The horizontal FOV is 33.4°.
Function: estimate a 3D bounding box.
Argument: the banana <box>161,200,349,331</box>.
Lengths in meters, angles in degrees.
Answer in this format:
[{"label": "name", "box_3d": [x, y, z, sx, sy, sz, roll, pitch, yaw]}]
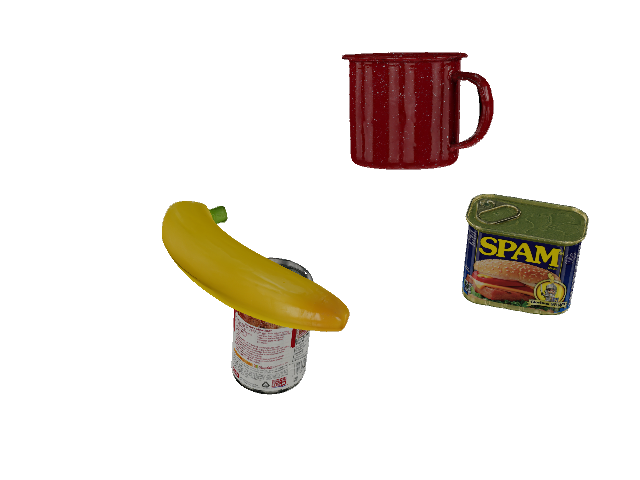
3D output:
[{"label": "banana", "box_3d": [-0.056, 0.010, 0.678, 0.069, 0.037, 0.198, -10, 27, -25]}]

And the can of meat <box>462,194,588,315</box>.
[{"label": "can of meat", "box_3d": [0.176, 0.014, 0.933, 0.102, 0.084, 0.057, 10, 36, 13]}]

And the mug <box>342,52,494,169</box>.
[{"label": "mug", "box_3d": [0.073, -0.097, 0.789, 0.117, 0.081, 0.093, 6, 13, 30]}]

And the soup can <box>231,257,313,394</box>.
[{"label": "soup can", "box_3d": [-0.043, 0.075, 0.934, 0.068, 0.102, 0.068, 4, 35, -3]}]
